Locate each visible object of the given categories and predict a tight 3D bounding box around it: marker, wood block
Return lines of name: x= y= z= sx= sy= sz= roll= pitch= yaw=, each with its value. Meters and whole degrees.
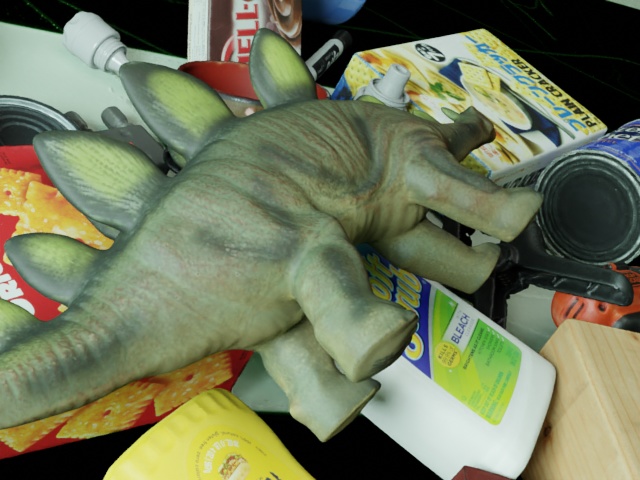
marker: x=0.004 y=-0.163 z=0.952 sx=0.020 sy=0.020 sz=0.121 roll=31 pitch=35 yaw=3
wood block: x=0.185 y=0.155 z=0.616 sx=0.090 sy=0.091 sz=0.206 roll=14 pitch=38 yaw=-20

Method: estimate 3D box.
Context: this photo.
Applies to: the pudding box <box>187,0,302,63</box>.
pudding box: x=-0.060 y=-0.180 z=0.854 sx=0.089 sy=0.113 sz=0.039 roll=-4 pitch=8 yaw=-39

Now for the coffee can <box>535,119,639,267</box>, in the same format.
coffee can: x=0.257 y=-0.041 z=0.903 sx=0.103 sy=0.103 sz=0.140 roll=43 pitch=37 yaw=19

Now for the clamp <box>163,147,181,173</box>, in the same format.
clamp: x=-0.005 y=0.001 z=0.719 sx=0.209 sy=0.036 sz=0.164 roll=0 pitch=53 yaw=-36

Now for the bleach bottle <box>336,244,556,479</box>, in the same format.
bleach bottle: x=0.016 y=0.043 z=0.626 sx=0.251 sy=0.068 sz=0.102 roll=36 pitch=44 yaw=-3

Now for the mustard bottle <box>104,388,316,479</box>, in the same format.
mustard bottle: x=-0.010 y=0.159 z=0.503 sx=0.192 sy=0.058 sz=0.096 roll=39 pitch=36 yaw=14

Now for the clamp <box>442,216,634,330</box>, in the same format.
clamp: x=0.124 y=0.031 z=0.751 sx=0.039 sy=0.120 sz=0.172 roll=60 pitch=-7 yaw=-35

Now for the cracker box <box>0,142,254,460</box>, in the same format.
cracker box: x=-0.162 y=0.026 z=0.551 sx=0.213 sy=0.072 sz=0.164 roll=-6 pitch=49 yaw=-40

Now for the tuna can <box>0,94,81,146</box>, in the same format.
tuna can: x=-0.188 y=-0.053 z=0.666 sx=0.086 sy=0.034 sz=0.086 roll=19 pitch=36 yaw=-14

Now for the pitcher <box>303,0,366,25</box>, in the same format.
pitcher: x=-0.075 y=-0.272 z=0.951 sx=0.242 sy=0.145 sz=0.149 roll=7 pitch=64 yaw=-34

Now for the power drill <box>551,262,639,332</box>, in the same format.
power drill: x=0.275 y=0.086 z=0.773 sx=0.188 sy=0.057 sz=0.184 roll=40 pitch=27 yaw=31

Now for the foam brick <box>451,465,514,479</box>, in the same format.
foam brick: x=0.101 y=0.166 z=0.576 sx=0.078 sy=0.053 sz=0.051 roll=20 pitch=36 yaw=-12
